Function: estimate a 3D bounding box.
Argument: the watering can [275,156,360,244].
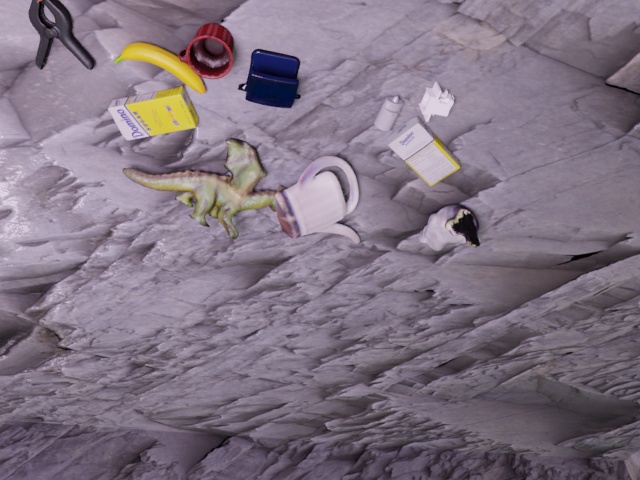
[{"bbox_3d":[0.004,-0.068,1.343,0.225,0.106,0.339,-24,137,-9],"label":"watering can"}]

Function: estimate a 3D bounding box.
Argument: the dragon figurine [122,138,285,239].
[{"bbox_3d":[-0.254,-0.154,1.296,0.407,0.125,0.240,29,109,-28],"label":"dragon figurine"}]

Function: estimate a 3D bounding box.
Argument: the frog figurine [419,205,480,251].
[{"bbox_3d":[0.354,-0.031,1.425,0.137,0.124,0.158,11,169,-23],"label":"frog figurine"}]
